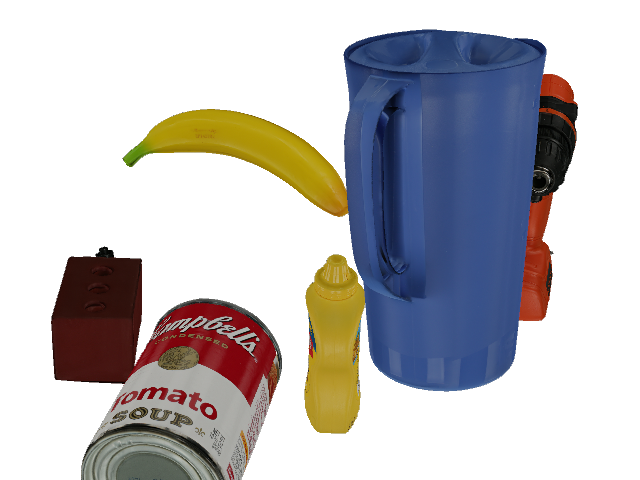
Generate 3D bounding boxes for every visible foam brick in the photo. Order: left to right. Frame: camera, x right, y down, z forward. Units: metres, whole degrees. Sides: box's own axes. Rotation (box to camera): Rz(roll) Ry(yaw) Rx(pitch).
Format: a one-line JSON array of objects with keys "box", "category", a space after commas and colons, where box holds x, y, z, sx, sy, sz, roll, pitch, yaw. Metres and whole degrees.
[{"box": [-0.149, 0.052, 0.718, 0.053, 0.051, 0.078, 2, 30, -6], "category": "foam brick"}]

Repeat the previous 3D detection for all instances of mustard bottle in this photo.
[{"box": [0.014, 0.093, 1.048, 0.058, 0.192, 0.096, 3, 38, 2], "category": "mustard bottle"}]

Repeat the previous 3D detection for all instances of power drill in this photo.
[{"box": [0.179, -0.028, 0.899, 0.057, 0.188, 0.184, 11, 31, 11], "category": "power drill"}]

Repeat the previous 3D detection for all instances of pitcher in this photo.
[{"box": [0.079, -0.018, 0.741, 0.149, 0.243, 0.145, -6, 22, -9], "category": "pitcher"}]

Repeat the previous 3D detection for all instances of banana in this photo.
[{"box": [-0.062, -0.071, 0.883, 0.198, 0.069, 0.037, 13, -11, 15], "category": "banana"}]

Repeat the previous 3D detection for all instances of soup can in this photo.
[{"box": [-0.062, 0.082, 0.495, 0.068, 0.068, 0.102, 0, 29, 13], "category": "soup can"}]

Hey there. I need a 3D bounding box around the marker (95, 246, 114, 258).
[{"box": [-0.220, 0.065, 1.138, 0.020, 0.121, 0.020, -8, 18, 2], "category": "marker"}]
